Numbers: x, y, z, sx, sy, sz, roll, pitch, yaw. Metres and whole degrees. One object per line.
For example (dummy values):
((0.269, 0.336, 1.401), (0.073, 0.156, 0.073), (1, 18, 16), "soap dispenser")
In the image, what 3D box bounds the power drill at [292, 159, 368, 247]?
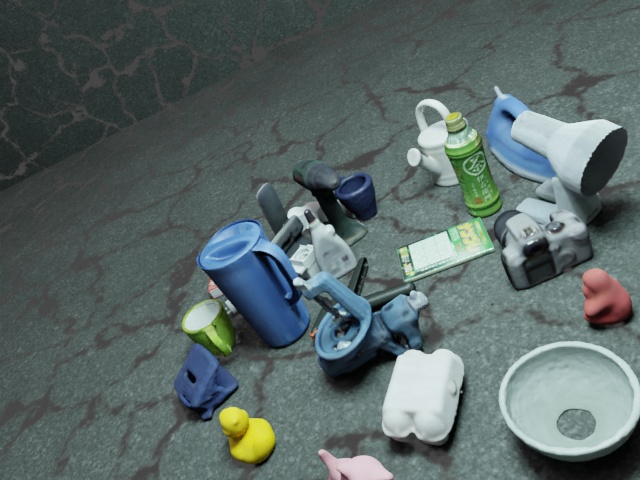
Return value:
((0.022, -0.089, 1.257), (0.076, 0.209, 0.228), (-36, 33, -9), "power drill")

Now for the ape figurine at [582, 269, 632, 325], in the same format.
((0.407, 0.077, 0.832), (0.078, 0.092, 0.075), (-43, 34, -19), "ape figurine")

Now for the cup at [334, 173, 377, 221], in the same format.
((0.085, -0.097, 1.325), (0.092, 0.095, 0.117), (-37, 33, -10), "cup")

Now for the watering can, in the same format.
((0.263, -0.216, 1.253), (0.100, 0.194, 0.173), (-2, 42, 37), "watering can")

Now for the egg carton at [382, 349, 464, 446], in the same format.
((0.154, 0.229, 0.846), (0.107, 0.070, 0.150), (-8, 38, 31), "egg carton")

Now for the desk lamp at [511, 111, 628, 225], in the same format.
((0.416, -0.119, 0.979), (0.118, 0.214, 0.202), (-39, 33, -14), "desk lamp")

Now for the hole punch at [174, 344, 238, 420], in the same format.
((-0.226, 0.265, 1.080), (0.101, 0.091, 0.108), (-43, 34, -19), "hole punch")

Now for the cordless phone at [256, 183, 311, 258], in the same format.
((-0.114, -0.024, 1.299), (0.093, 0.185, 0.148), (-2, 42, 37), "cordless phone")

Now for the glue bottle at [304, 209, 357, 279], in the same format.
((0.011, 0.004, 1.172), (0.078, 0.173, 0.037), (-30, 32, 1), "glue bottle")

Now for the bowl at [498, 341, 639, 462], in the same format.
((0.320, 0.215, 0.728), (0.167, 0.075, 0.167), (-21, 33, 15), "bowl")

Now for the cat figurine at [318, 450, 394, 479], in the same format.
((0.047, 0.318, 0.764), (0.127, 0.118, 0.067), (15, 53, 48), "cat figurine")

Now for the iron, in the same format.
((0.426, -0.223, 1.181), (0.118, 0.142, 0.258), (-27, 32, 5), "iron")

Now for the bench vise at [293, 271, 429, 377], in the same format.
((0.061, 0.112, 0.940), (0.207, 0.220, 0.121), (-33, 32, -4), "bench vise")

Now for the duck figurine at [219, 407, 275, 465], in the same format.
((-0.127, 0.313, 0.941), (0.078, 0.086, 0.104), (-45, 35, -22), "duck figurine")

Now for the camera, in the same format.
((0.363, -0.010, 0.978), (0.143, 0.101, 0.136), (-26, 33, 7), "camera")
